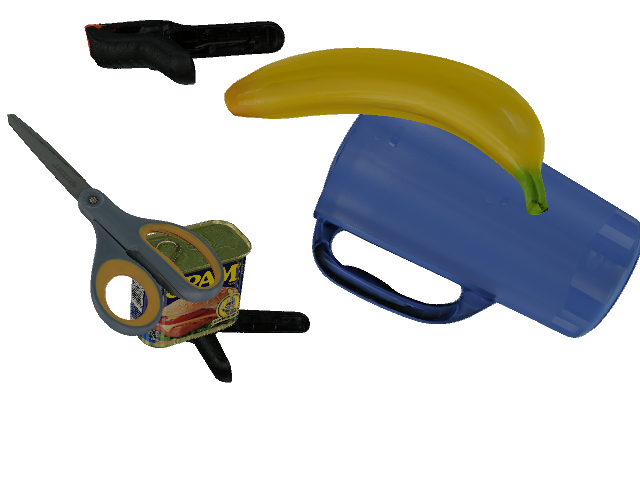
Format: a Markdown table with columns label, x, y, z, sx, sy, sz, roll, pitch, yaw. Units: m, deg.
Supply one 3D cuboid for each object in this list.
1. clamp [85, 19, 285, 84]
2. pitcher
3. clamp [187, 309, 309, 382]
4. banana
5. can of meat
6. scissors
| label | x | y | z | sx | sy | sz | roll | pitch | yaw |
| --- | --- | --- | --- | --- | --- | --- | --- | --- | --- |
| clamp | -0.116 | -0.158 | 0.855 | 0.172 | 0.039 | 0.120 | 20 | 28 | 41 |
| pitcher | 0.120 | -0.014 | 0.850 | 0.243 | 0.149 | 0.144 | 29 | 40 | 3 |
| clamp | -0.139 | 0.102 | 1.254 | 0.210 | 0.036 | 0.164 | 14 | 25 | 23 |
| banana | 0.043 | -0.076 | 0.593 | 0.198 | 0.069 | 0.037 | 19 | -31 | 22 |
| can of meat | -0.115 | 0.038 | 0.929 | 0.101 | 0.084 | 0.057 | -15 | 41 | -32 |
| scissors | -0.159 | -0.008 | 0.721 | 0.202 | 0.096 | 0.016 | 30 | -31 | 10 |
